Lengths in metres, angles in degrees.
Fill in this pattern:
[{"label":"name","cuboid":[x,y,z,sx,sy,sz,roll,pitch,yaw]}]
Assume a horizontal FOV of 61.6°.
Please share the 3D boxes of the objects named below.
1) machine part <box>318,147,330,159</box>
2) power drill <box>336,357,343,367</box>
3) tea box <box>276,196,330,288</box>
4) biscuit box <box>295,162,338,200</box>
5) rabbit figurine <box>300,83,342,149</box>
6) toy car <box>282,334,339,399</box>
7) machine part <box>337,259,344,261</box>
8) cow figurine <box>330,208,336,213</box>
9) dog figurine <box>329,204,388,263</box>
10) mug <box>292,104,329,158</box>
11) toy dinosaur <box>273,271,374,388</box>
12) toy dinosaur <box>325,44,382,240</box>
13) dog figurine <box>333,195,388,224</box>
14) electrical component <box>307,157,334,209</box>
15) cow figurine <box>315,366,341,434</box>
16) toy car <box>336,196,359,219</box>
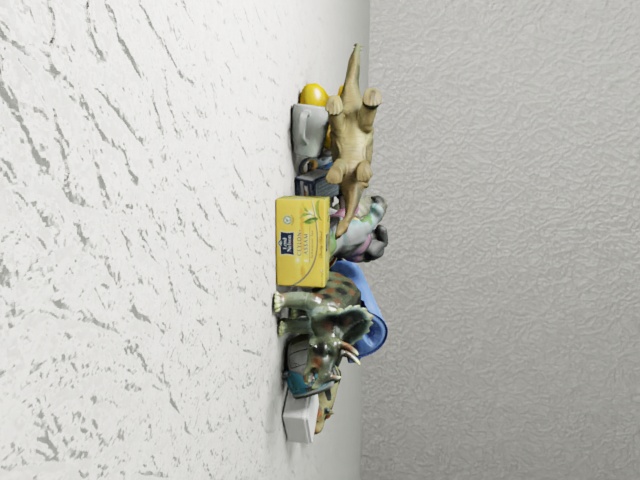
[{"label":"machine part","cuboid":[0.028,-0.212,1.421,0.243,0.079,0.079,77,18,-62]},{"label":"power drill","cuboid":[0.055,0.264,1.579,0.207,0.086,0.231,-89,-167,-61]},{"label":"tea box","cuboid":[-0.032,0.001,1.034,0.068,0.098,0.169,-52,141,-76]},{"label":"biscuit box","cuboid":[0.025,-0.137,1.228,0.202,0.059,0.062,-30,126,-47]},{"label":"rabbit figurine","cuboid":[0.001,-0.290,1.226,0.173,0.122,0.162,19,82,-66]},{"label":"toy car","cuboid":[-0.024,0.251,1.142,0.162,0.109,0.102,-89,160,-66]},{"label":"machine part","cuboid":[0.042,0.059,1.415,0.138,0.084,0.039,63,14,-5]},{"label":"cow figurine","cuboid":[-0.003,-0.003,1.285,0.068,0.098,0.167,-48,159,-81]},{"label":"dog figurine","cuboid":[0.038,0.014,1.166,0.219,0.109,0.191,-40,135,-26]},{"label":"mug","cuboid":[-0.022,-0.223,1.110,0.109,0.081,0.107,-64,160,-72]},{"label":"toy dinosaur","cuboid":[0.021,0.129,1.098,0.405,0.192,0.131,-62,155,-67]},{"label":"toy dinosaur","cuboid":[0.064,-0.225,1.096,0.198,0.105,0.471,84,13,-77]},{"label":"dog figurine","cuboid":[0.086,-0.041,1.472,0.121,0.191,0.172,-66,158,-66]},{"label":"electrical component","cuboid":[0.003,-0.135,1.351,0.134,0.058,0.115,57,38,-75]},{"label":"cow figurine","cuboid":[0.005,0.405,1.381,0.127,0.086,0.195,94,13,-49]},{"label":"toy car","cuboid":[0.071,-0.061,1.367,0.089,0.053,0.202,98,-16,-78]}]
